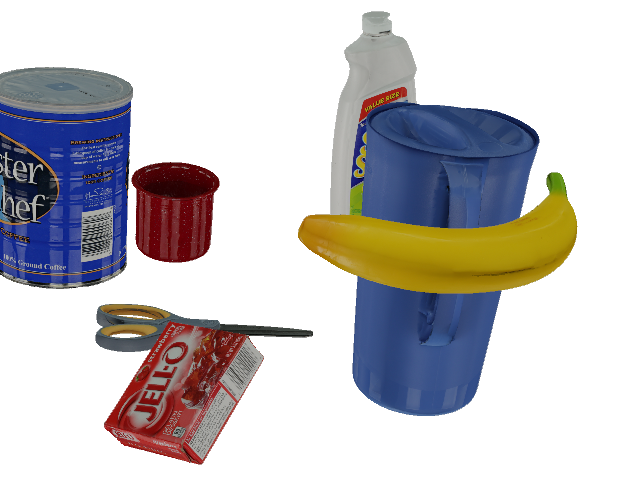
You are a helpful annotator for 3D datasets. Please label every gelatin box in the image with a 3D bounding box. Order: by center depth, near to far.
[{"bbox_3d":[-0.091,0.099,0.706,0.073,0.089,0.030,5,-38,38],"label":"gelatin box"}]

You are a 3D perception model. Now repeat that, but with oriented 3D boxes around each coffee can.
[{"bbox_3d":[-0.194,-0.049,0.796,0.103,0.140,0.103,5,22,-2],"label":"coffee can"}]

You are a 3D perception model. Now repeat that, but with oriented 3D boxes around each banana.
[{"bbox_3d":[0.083,0.002,0.615,0.197,0.037,0.070,-9,41,-32],"label":"banana"}]

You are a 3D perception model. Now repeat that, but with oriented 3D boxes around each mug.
[{"bbox_3d":[-0.162,-0.034,1.159,0.093,0.081,0.117,-6,30,-23],"label":"mug"}]

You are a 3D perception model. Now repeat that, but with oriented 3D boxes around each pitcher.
[{"bbox_3d":[0.090,0.020,0.855,0.145,0.243,0.148,25,31,37],"label":"pitcher"}]

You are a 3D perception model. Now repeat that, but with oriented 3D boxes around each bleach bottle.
[{"bbox_3d":[0.054,-0.121,1.163,0.102,0.251,0.068,-6,26,-9],"label":"bleach bottle"}]

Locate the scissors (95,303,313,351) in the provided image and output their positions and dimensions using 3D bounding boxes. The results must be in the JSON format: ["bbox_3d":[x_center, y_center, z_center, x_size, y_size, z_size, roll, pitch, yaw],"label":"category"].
[{"bbox_3d":[-0.115,0.086,0.970,0.202,0.016,0.096,8,19,12],"label":"scissors"}]
